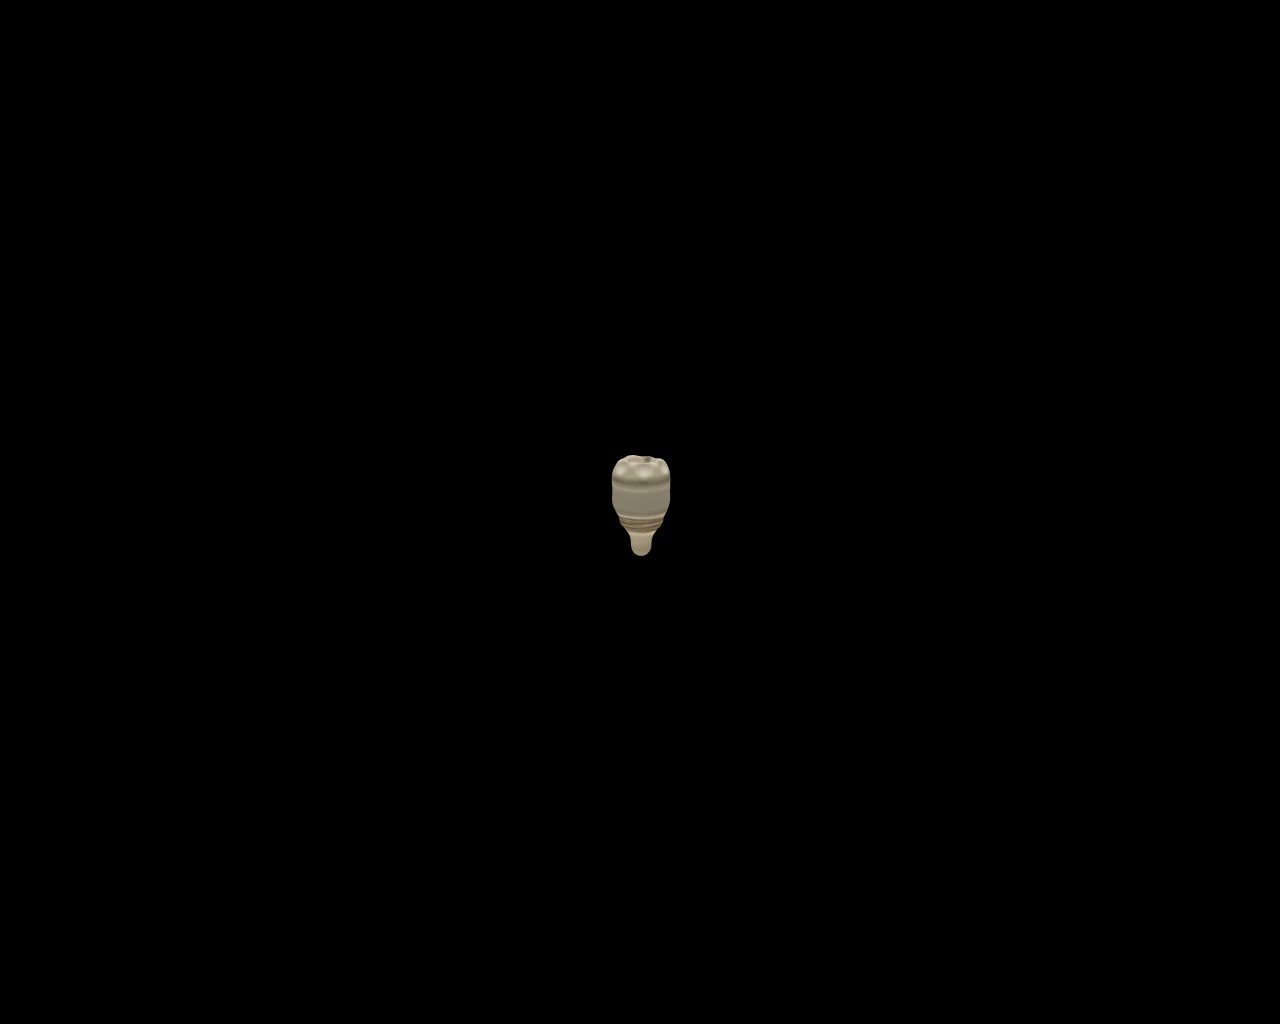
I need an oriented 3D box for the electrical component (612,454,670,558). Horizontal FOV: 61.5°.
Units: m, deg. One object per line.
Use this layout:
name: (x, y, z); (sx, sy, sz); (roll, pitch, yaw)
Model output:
electrical component: (0.001, -0.003, 0.650); (0.035, 0.061, 0.035); (0, 15, 0)
